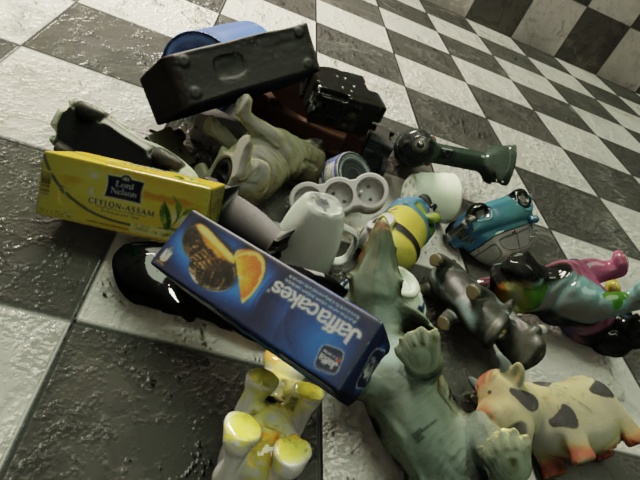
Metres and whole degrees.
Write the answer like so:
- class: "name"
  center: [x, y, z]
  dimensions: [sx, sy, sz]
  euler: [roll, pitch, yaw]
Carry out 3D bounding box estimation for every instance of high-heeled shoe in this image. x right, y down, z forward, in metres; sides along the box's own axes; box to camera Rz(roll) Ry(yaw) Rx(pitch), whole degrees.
- class: "high-heeled shoe"
  center: [-0.093, 0.046, 0.588]
  dimensions: [0.248, 0.086, 0.145]
  euler: [4, 21, -44]

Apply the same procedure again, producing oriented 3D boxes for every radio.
- class: "radio"
  center: [-0.122, -0.232, 0.751]
  dimensions: [0.229, 0.073, 0.131]
  euler: [-26, 14, -25]

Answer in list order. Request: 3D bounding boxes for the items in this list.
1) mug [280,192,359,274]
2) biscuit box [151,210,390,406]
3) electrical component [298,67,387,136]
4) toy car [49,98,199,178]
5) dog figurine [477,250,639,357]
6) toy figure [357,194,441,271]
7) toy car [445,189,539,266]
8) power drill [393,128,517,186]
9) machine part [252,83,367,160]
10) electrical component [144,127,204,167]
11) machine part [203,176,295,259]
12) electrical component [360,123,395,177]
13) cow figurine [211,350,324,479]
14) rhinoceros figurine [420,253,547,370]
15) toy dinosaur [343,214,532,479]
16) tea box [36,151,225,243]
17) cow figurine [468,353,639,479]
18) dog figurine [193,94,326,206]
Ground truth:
- class: "mug"
  center: [-0.001, -0.002, 0.662]
  dimensions: [0.109, 0.107, 0.081]
  euler: [10, 40, -18]
- class: "biscuit box"
  center: [-0.042, 0.051, 0.436]
  dimensions: [0.203, 0.059, 0.063]
  euler: [28, 74, 26]
- class: "electrical component"
  center: [0.038, -0.228, 0.873]
  dimensions: [0.134, 0.058, 0.115]
  euler: [9, 41, -23]
- class: "toy car"
  center: [-0.243, -0.101, 0.658]
  dimensions: [0.202, 0.073, 0.056]
  euler: [32, 8, 8]
- class: "dog figurine"
  center: [0.333, 0.093, 0.769]
  dimensions: [0.219, 0.191, 0.108]
  euler: [-7, 38, 11]
- class: "toy figure"
  center: [0.122, -0.012, 0.778]
  dimensions: [0.089, 0.082, 0.180]
  euler: [37, 34, 16]
- class: "toy car"
  center: [0.288, -0.011, 0.867]
  dimensions: [0.161, 0.109, 0.103]
  euler: [-16, 71, -34]
- class: "power drill"
  center: [0.230, -0.145, 0.939]
  dimensions: [0.207, 0.086, 0.232]
  euler: [4, 8, -5]
- class: "machine part"
  center: [-0.020, -0.207, 0.931]
  dimensions: [0.201, 0.087, 0.201]
  euler: [24, 36, -7]
- class: "electrical component"
  center: [-0.216, -0.120, 0.734]
  dimensions: [0.078, 0.045, 0.102]
  euler: [52, 35, -14]
- class: "machine part"
  center: [-0.097, -0.018, 0.638]
  dimensions: [0.139, 0.084, 0.039]
  euler: [28, 7, 25]
- class: "electrical component"
  center: [0.093, -0.145, 0.937]
  dimensions: [0.048, 0.074, 0.119]
  euler: [25, 38, -4]
- class: "cow figurine"
  center: [-0.044, 0.161, 0.456]
  dimensions: [0.068, 0.098, 0.167]
  euler: [21, 16, 1]
- class: "rhinoceros figurine"
  center: [0.201, 0.092, 0.690]
  dimensions: [0.112, 0.073, 0.191]
  euler: [21, 17, -41]
- class: "toy dinosaur"
  center: [0.106, 0.173, 0.493]
  dimensions: [0.405, 0.131, 0.192]
  euler: [60, 6, 17]
- class: "tea box"
  center: [-0.196, -0.045, 0.577]
  dimensions: [0.170, 0.068, 0.098]
  euler: [12, 9, -4]
- class: "cow figurine"
  center: [0.252, 0.191, 0.599]
  dimensions: [0.195, 0.085, 0.127]
  euler: [1, 48, -28]
- class: "dog figurine"
  center: [-0.066, -0.090, 0.759]
  dimensions: [0.190, 0.121, 0.172]
  euler: [24, 70, -42]
